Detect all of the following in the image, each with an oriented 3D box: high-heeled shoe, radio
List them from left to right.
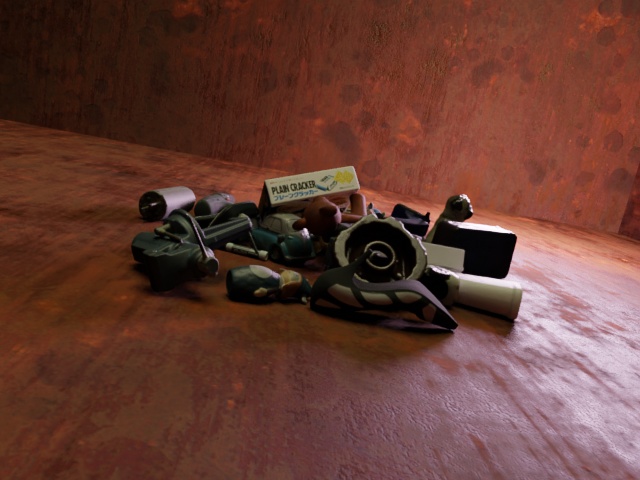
[{"bbox_3d":[0.108,0.120,0.911,0.248,0.145,0.086,38,13,-13],"label":"high-heeled shoe"},{"bbox_3d":[0.390,0.027,1.375,0.229,0.131,0.073,4,16,-29],"label":"radio"}]

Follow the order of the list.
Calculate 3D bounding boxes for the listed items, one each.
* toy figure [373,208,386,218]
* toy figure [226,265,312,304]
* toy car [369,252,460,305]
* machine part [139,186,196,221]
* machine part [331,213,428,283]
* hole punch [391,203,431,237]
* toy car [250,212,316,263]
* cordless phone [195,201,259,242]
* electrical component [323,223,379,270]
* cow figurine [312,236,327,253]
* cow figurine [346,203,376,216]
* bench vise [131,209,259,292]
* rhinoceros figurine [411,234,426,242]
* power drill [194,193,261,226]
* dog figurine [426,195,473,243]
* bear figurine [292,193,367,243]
[{"bbox_3d":[0.143,-0.057,1.588,0.082,0.089,0.180,15,-7,-10],"label":"toy figure"},{"bbox_3d":[-0.079,0.075,0.907,0.154,0.057,0.064,5,55,-26],"label":"toy figure"},{"bbox_3d":[0.178,0.077,1.080,0.202,0.073,0.056,15,16,19],"label":"toy car"},{"bbox_3d":[-0.388,-0.095,1.375,0.079,0.079,0.243,13,12,8],"label":"machine part"},{"bbox_3d":[0.109,0.037,1.010,0.179,0.179,0.056,10,-31,-3],"label":"machine part"},{"bbox_3d":[0.239,-0.024,1.507,0.116,0.142,0.092,25,38,9],"label":"hole punch"},{"bbox_3d":[-0.081,-0.012,1.201,0.109,0.102,0.162,0,18,-46],"label":"toy car"},{"bbox_3d":[-0.248,-0.040,1.269,0.184,0.088,0.146,-3,7,19],"label":"cordless phone"},{"bbox_3d":[0.067,0.024,1.123,0.058,0.114,0.134,24,15,37],"label":"electrical component"},{"bbox_3d":[-0.003,-0.006,1.325,0.167,0.068,0.098,14,6,-4],"label":"cow figurine"},{"bbox_3d":[0.090,-0.050,1.459,0.195,0.127,0.085,19,56,32],"label":"cow figurine"},{"bbox_3d":[-0.204,0.002,0.926,0.240,0.128,0.224,-26,14,-41],"label":"bench vise"},{"bbox_3d":[0.168,-0.001,1.336,0.190,0.073,0.112,21,-19,18],"label":"rhinoceros figurine"},{"bbox_3d":[-0.223,-0.086,1.479,0.207,0.086,0.232,18,15,16],"label":"power drill"},{"bbox_3d":[0.334,-0.030,1.450,0.121,0.190,0.172,16,14,23],"label":"dog figurine"},{"bbox_3d":[0.023,-0.054,1.177,0.120,0.132,0.195,-29,-33,26],"label":"bear figurine"}]
